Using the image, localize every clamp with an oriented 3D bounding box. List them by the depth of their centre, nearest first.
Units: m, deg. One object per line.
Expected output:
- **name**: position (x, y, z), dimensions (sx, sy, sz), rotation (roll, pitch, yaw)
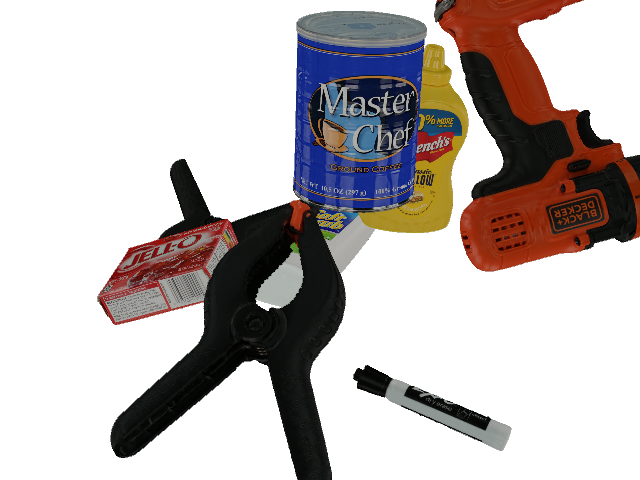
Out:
- **clamp**: position (-0.025, 0.060, 0.578), dimensions (0.120, 0.171, 0.039), rotation (22, -21, 13)
- **clamp**: position (-0.112, -0.009, 1.061), dimensions (0.165, 0.036, 0.209), rotation (20, 39, 14)

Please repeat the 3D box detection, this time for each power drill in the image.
- **power drill**: position (0.161, -0.087, 0.674), dimensions (0.184, 0.187, 0.057), rotation (-16, -1, -5)

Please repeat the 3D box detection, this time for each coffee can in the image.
- **coffee can**: position (0.030, -0.106, 0.863), dimensions (0.103, 0.140, 0.103), rotation (2, 24, -1)

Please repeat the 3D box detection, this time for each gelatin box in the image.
- **gelatin box**: position (-0.110, 0.022, 0.780), dimensions (0.089, 0.030, 0.073), rotation (-15, 25, 19)

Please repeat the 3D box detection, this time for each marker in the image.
- **marker**: position (0.079, 0.121, 0.778), dimensions (0.121, 0.020, 0.020), rotation (22, 7, 18)

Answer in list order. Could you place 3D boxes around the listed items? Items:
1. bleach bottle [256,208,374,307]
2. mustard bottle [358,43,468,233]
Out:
- **bleach bottle**: position (0.005, -0.010, 1.323), dimensions (0.103, 0.068, 0.250), rotation (13, 35, 24)
- **mustard bottle**: position (0.098, -0.103, 1.072), dimensions (0.096, 0.192, 0.058), rotation (3, 27, -12)
